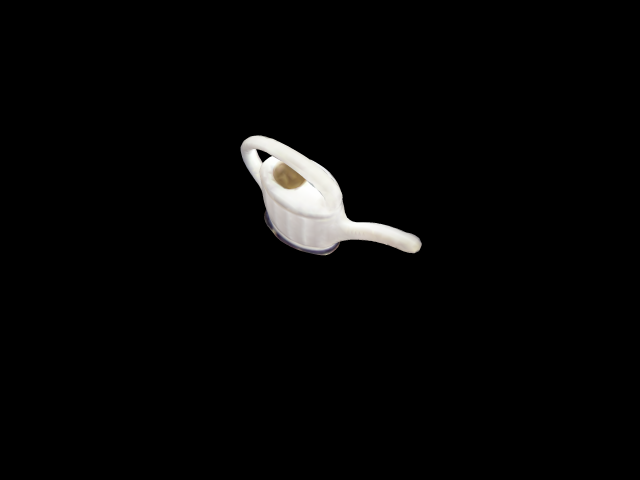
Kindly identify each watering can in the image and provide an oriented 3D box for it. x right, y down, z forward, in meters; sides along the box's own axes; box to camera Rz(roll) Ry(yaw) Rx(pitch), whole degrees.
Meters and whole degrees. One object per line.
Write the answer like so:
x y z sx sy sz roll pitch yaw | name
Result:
0.003 -0.043 0.850 0.350 0.105 0.220 36 -22 18 | watering can
